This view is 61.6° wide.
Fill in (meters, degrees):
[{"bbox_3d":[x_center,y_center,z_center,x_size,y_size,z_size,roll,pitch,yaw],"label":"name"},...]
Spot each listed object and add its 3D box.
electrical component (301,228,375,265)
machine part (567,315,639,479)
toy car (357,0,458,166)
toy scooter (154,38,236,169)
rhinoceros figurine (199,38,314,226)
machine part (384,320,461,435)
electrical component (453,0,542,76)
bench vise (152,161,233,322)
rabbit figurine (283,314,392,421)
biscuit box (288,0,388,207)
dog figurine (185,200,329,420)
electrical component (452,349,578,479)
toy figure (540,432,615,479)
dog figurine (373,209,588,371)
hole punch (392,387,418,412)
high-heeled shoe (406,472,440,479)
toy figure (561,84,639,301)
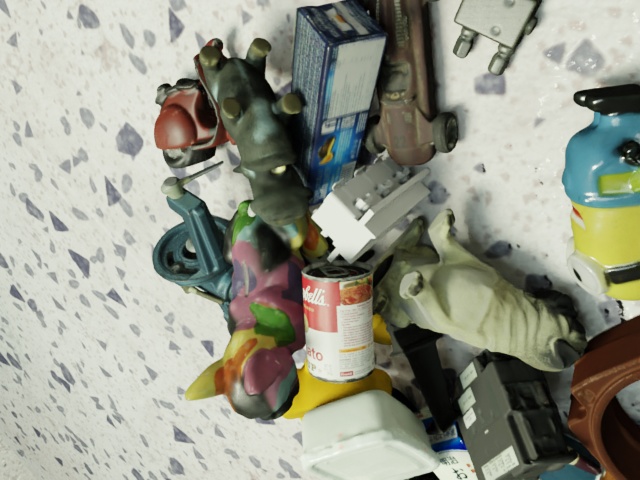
[{"bbox_3d":[-0.001,-0.002,0.651,0.119,0.048,0.075,48,133,3],"label":"electrical component"},{"bbox_3d":[0.346,0.160,0.473,0.201,0.087,0.201,47,132,3],"label":"machine part"},{"bbox_3d":[0.075,-0.164,0.496,0.089,0.053,0.201,10,123,35],"label":"toy car"},{"bbox_3d":[-0.136,-0.159,0.636,0.184,0.075,0.135,-2,115,33],"label":"toy scooter"},{"bbox_3d":[-0.064,-0.104,0.523,0.112,0.073,0.190,116,135,-62],"label":"rhinoceros figurine"},{"bbox_3d":[0.120,0.148,0.611,0.039,0.084,0.139,-25,77,41],"label":"machine part"},{"bbox_3d":[0.149,-0.189,0.446,0.063,0.021,0.094,32,130,16],"label":"electrical component"},{"bbox_3d":[-0.143,0.022,0.708,0.224,0.129,0.240,35,151,35],"label":"bench vise"},{"bbox_3d":[0.014,0.124,0.658,0.162,0.173,0.121,-28,141,19],"label":"rabbit figurine"},{"bbox_3d":[0.007,-0.121,0.520,0.063,0.059,0.202,59,155,29],"label":"biscuit box"},{"bbox_3d":[-0.063,0.070,0.552,0.109,0.219,0.191,-11,112,23],"label":"dog figurine"},{"bbox_3d":[0.196,0.185,0.570,0.058,0.134,0.114,1,143,-16],"label":"electrical component"},{"bbox_3d":[0.294,0.254,0.587,0.155,0.064,0.057,20,89,19],"label":"toy figure"},{"bbox_3d":[0.154,0.074,0.564,0.190,0.121,0.172,35,169,-10],"label":"dog figurine"},{"bbox_3d":[0.088,0.264,0.736,0.142,0.092,0.116,-38,63,46],"label":"hole punch"},{"bbox_3d":[0.112,0.383,0.737,0.086,0.145,0.248,34,129,16],"label":"high-heeled shoe"},{"bbox_3d":[0.244,-0.033,0.432,0.089,0.082,0.180,7,119,36],"label":"toy figure"}]
